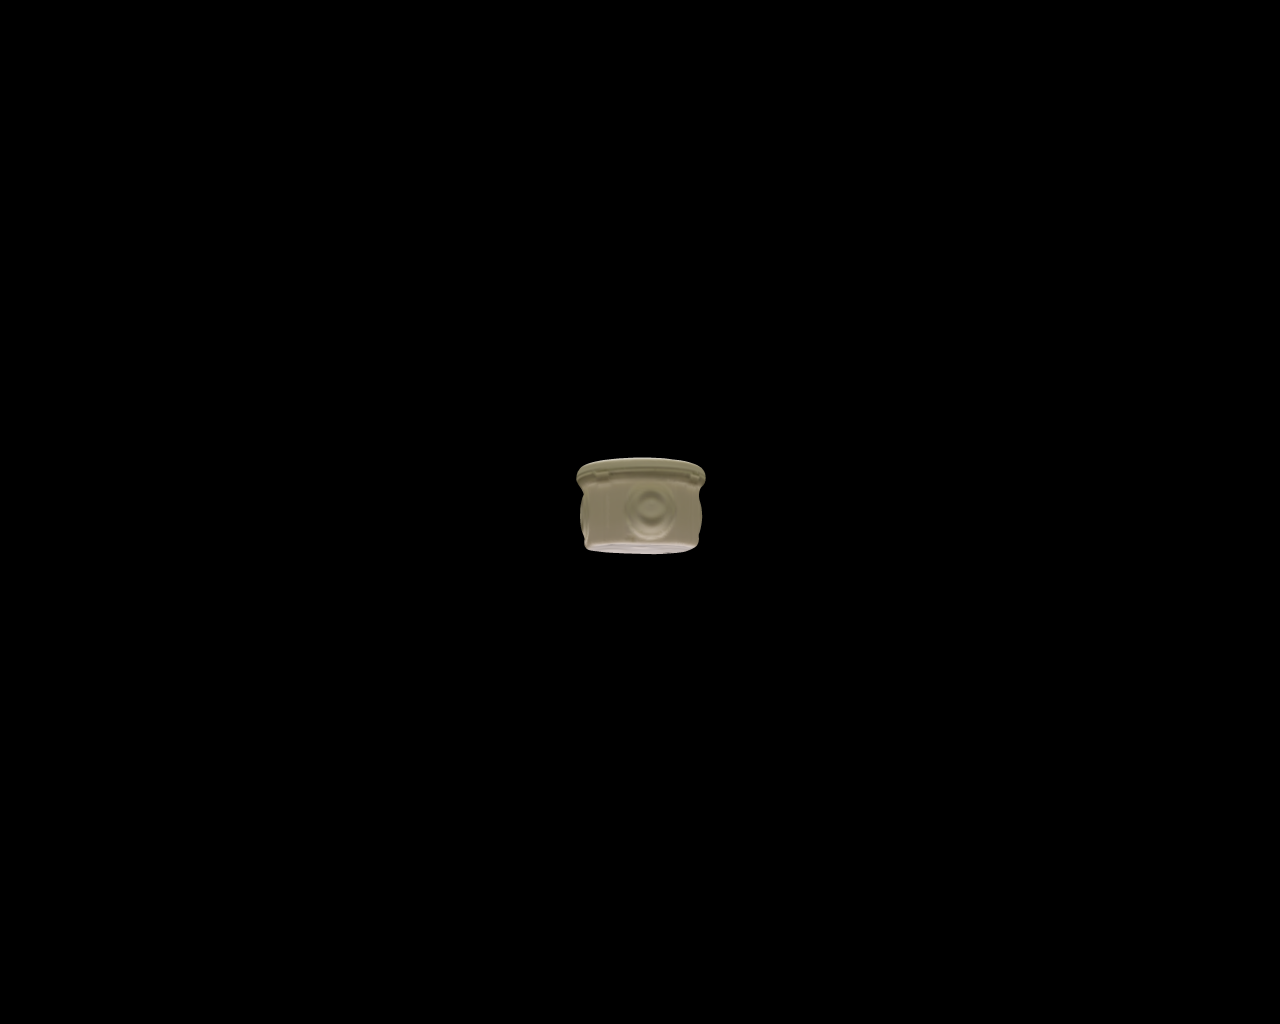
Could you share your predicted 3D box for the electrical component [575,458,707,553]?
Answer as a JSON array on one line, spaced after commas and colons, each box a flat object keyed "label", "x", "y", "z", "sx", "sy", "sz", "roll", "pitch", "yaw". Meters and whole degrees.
[{"label": "electrical component", "x": 0.001, "y": -0.003, "z": 0.650, "sx": 0.080, "sy": 0.051, "sz": 0.080, "roll": 0, "pitch": -7, "yaw": 0}]
